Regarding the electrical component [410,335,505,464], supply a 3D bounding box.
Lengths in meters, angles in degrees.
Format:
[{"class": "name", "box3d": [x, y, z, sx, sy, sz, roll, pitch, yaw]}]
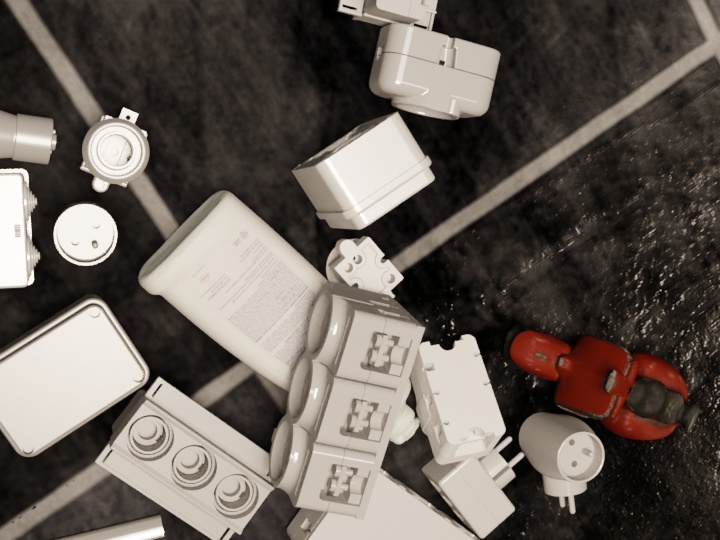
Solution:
[{"class": "electrical component", "box3d": [0.078, 0.108, 0.886, 0.050, 0.055, 0.089, -9, 63, -14]}]

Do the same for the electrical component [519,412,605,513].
[{"class": "electrical component", "box3d": [0.174, 0.168, 0.922, 0.043, 0.077, 0.079, -10, 98, -15]}]

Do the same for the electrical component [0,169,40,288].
[{"class": "electrical component", "box3d": [-0.287, -0.029, 0.787, 0.100, 0.048, 0.099, -3, 96, -16]}]

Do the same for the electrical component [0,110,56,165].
[{"class": "electrical component", "box3d": [-0.259, -0.099, 0.793, 0.065, 0.044, 0.044, 6, 94, -21]}]

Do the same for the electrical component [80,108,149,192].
[{"class": "electrical component", "box3d": [-0.184, -0.089, 0.807, 0.048, 0.055, 0.066, 22, 89, -17]}]

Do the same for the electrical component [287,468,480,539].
[{"class": "electrical component", "box3d": [0.026, 0.227, 0.894, 0.150, 0.062, 0.089, 38, 85, -16]}]

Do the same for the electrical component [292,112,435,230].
[{"class": "electrical component", "box3d": [0.001, -0.074, 0.831, 0.078, 0.113, 0.057, -35, 100, -10]}]

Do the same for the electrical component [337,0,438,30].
[{"class": "electrical component", "box3d": [0.035, -0.256, 0.849, 0.079, 0.063, 0.121, 11, 92, -17]}]

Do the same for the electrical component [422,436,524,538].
[{"class": "electrical component", "box3d": [0.106, 0.175, 0.919, 0.077, 0.047, 0.065, -39, 104, -9]}]

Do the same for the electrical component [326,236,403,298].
[{"class": "electrical component", "box3d": [0.000, 0.000, 0.867, 0.048, 0.055, 0.066, -43, 105, -8]}]

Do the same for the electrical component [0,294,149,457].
[{"class": "electrical component", "box3d": [-0.225, 0.078, 0.811, 0.113, 0.057, 0.078, -33, 103, -10]}]

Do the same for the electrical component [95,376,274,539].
[{"class": "electrical component", "box3d": [-0.133, 0.147, 0.840, 0.121, 0.063, 0.078, 38, 85, -16]}]

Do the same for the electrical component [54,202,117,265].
[{"class": "electrical component", "box3d": [-0.203, -0.029, 0.794, 0.043, 0.081, 0.043, -2, 96, -14]}]

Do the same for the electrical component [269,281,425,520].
[{"class": "electrical component", "box3d": [-0.016, 0.093, 0.795, 0.062, 0.089, 0.150, 14, 100, -18]}]

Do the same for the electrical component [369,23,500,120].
[{"class": "electrical component", "box3d": [0.059, -0.157, 0.870, 0.095, 0.054, 0.059, 12, 92, -17]}]
